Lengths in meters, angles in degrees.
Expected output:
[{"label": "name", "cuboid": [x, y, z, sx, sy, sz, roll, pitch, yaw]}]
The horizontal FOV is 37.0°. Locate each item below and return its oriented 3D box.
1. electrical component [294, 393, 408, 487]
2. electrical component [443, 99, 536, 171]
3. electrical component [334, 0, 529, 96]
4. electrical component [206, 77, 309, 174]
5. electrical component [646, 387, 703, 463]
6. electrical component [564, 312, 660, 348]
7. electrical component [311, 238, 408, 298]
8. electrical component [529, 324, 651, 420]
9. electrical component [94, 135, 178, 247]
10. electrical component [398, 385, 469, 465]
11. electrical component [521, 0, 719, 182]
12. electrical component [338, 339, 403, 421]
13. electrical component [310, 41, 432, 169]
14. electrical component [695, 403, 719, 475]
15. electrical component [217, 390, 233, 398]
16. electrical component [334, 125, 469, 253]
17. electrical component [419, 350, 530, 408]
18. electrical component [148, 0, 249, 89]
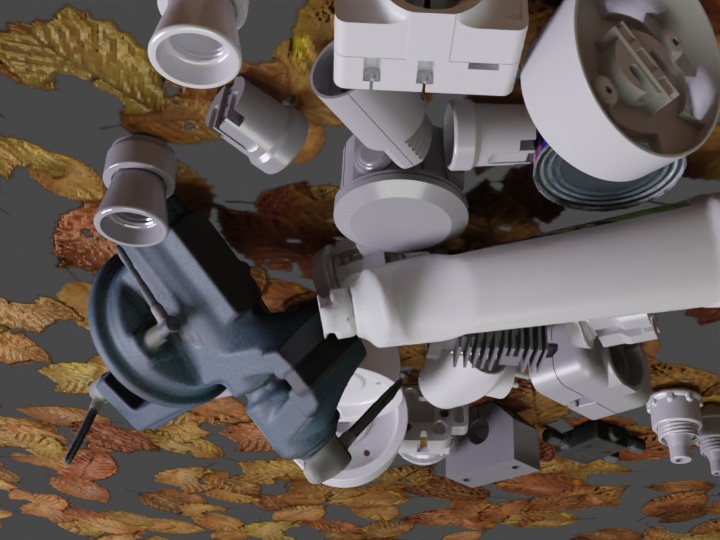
[{"label": "electrical component", "cuboid": [-0.014, 0.132, 0.912, 0.108, 0.108, 0.060, 1, 156, 2]}, {"label": "electrical component", "cuboid": [0.073, -0.077, 0.610, 0.046, 0.040, 0.040, -1, 150, -6]}, {"label": "electrical component", "cuboid": [0.033, -0.123, 0.520, 0.089, 0.050, 0.055, 3, 150, 0]}, {"label": "electrical component", "cuboid": [-0.059, -0.083, 0.610, 0.046, 0.040, 0.040, 33, 139, -32]}, {"label": "electrical component", "cuboid": [0.276, 0.136, 0.936, 0.048, 0.062, 0.048, 2, 150, 1]}, {"label": "electrical component", "cuboid": [0.173, 0.023, 0.756, 0.057, 0.058, 0.078, -14, 146, 20]}, {"label": "electrical component", "cuboid": [0.000, 0.000, 0.741, 0.055, 0.048, 0.066, -18, 144, 19]}, {"label": "electrical component", "cuboid": [0.185, 0.076, 0.848, 0.095, 0.053, 0.059, 28, 141, -36]}, {"label": "electrical component", "cuboid": [-0.136, -0.048, 0.657, 0.045, 0.055, 0.045, 2, 150, 1]}, {"label": "electrical component", "cuboid": [0.057, 0.140, 0.966, 0.078, 0.058, 0.057, 1, 147, 3]}, {"label": "electrical component", "cuboid": [0.129, -0.095, 0.519, 0.099, 0.099, 0.064, 15, 154, -20]}, {"label": "electrical component", "cuboid": [-0.019, 0.071, 0.848, 0.108, 0.060, 0.108, 2, 150, 1]}, {"label": "electrical component", "cuboid": [0.013, -0.089, 0.588, 0.043, 0.043, 0.081, -15, 145, 28]}, {"label": "electrical component", "cuboid": [0.317, 0.153, 0.961, 0.035, 0.061, 0.035, 2, 150, 1]}, {"label": "electrical component", "cuboid": [-0.150, 0.075, 0.876, 0.089, 0.050, 0.055, -12, 147, 24]}, {"label": "electrical component", "cuboid": [0.025, -0.048, 0.649, 0.080, 0.051, 0.080, 2, 150, 1]}, {"label": "electrical component", "cuboid": [0.100, 0.083, 0.877, 0.079, 0.043, 0.077, 14, 148, -20]}, {"label": "electrical component", "cuboid": [-0.077, -0.123, 0.524, 0.045, 0.055, 0.045, 2, 150, 1]}]
